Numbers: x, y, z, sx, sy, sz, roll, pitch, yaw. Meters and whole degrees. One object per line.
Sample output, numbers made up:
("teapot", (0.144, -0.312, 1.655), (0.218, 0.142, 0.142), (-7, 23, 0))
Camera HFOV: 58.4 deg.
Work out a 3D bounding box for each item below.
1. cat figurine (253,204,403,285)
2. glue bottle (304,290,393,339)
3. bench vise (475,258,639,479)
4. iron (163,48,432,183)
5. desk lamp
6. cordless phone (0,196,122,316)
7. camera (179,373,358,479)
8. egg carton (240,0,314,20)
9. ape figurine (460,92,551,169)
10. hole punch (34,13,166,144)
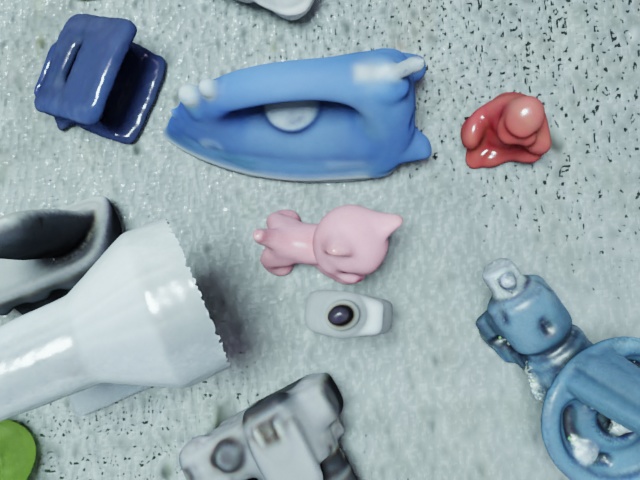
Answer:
("cat figurine", (0.005, 0.002, 0.493), (0.127, 0.118, 0.067), (5, 84, 5))
("glue bottle", (0.021, 0.059, 0.458), (0.078, 0.173, 0.037), (3, 84, 5))
("bench vise", (0.192, 0.110, 0.416), (0.207, 0.220, 0.121), (34, 88, 7))
("iron", (-0.031, -0.117, 0.497), (0.258, 0.141, 0.119), (-4, 84, 4))
("desk lamp", (-0.160, 0.077, 0.450), (0.203, 0.213, 0.118), (-25, 82, 2))
("cordless phone", (-0.259, 0.010, 0.479), (0.147, 0.185, 0.094), (-25, 82, 2))
("camera", (-0.028, 0.202, 0.483), (0.143, 0.101, 0.137), (-30, 82, 1))
("egg carton", (-0.062, -0.280, 0.552), (0.150, 0.069, 0.107), (22, 86, 6))
("ape figurine", (0.169, -0.100, 0.504), (0.077, 0.092, 0.076), (31, 87, 7))
("hole punch", (-0.217, -0.155, 0.540), (0.101, 0.091, 0.109), (20, 86, 6))
